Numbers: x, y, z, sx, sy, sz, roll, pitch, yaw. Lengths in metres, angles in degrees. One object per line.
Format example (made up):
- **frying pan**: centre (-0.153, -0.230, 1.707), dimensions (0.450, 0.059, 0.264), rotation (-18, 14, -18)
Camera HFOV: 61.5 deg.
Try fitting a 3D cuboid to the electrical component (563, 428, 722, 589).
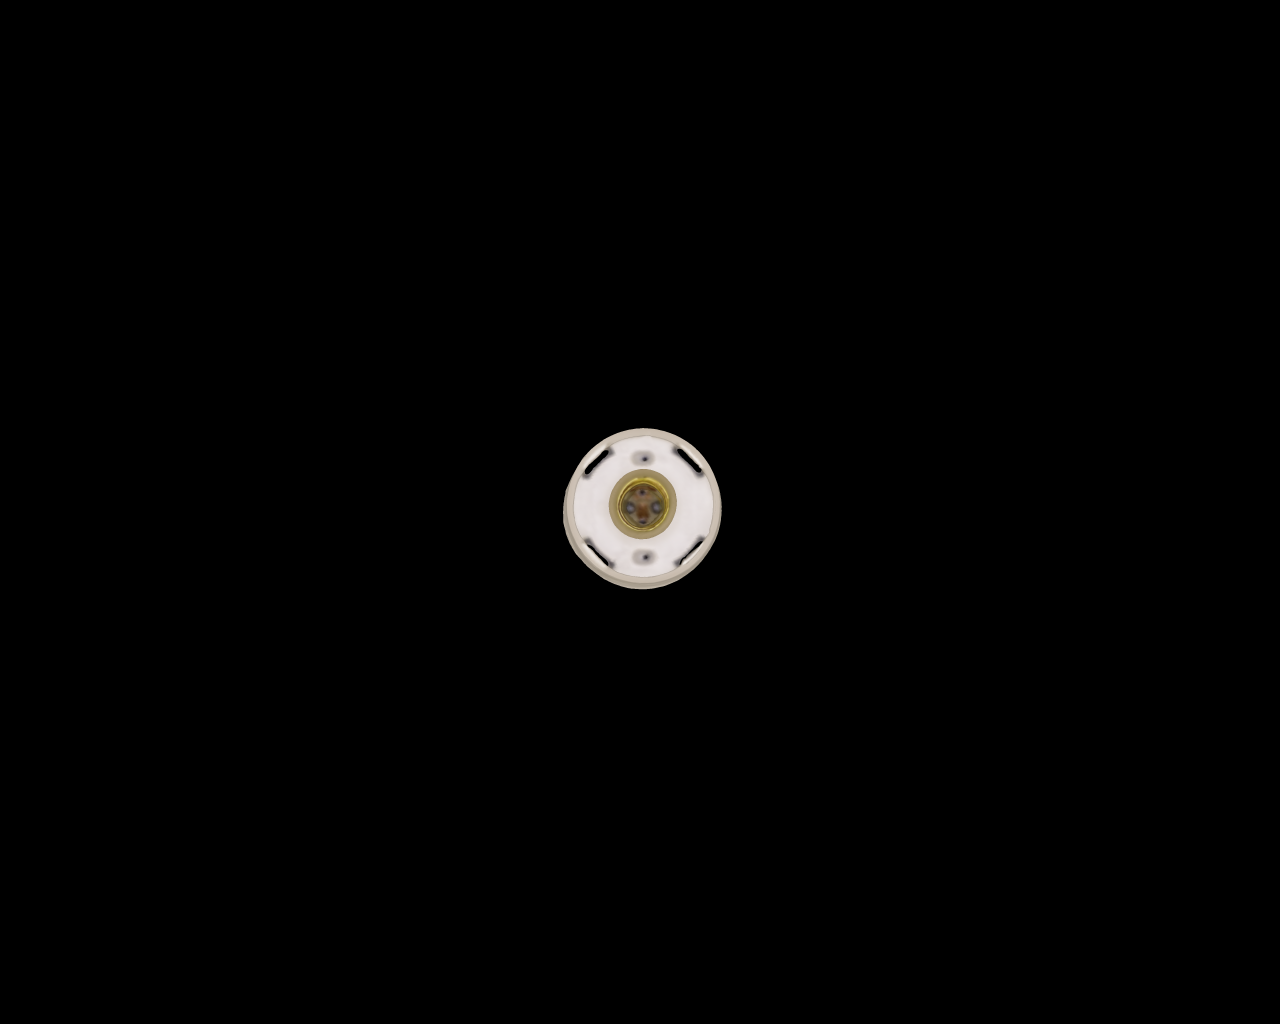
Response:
- **electrical component**: centre (0.001, -0.003, 0.650), dimensions (0.099, 0.099, 0.064), rotation (0, -4, 0)
